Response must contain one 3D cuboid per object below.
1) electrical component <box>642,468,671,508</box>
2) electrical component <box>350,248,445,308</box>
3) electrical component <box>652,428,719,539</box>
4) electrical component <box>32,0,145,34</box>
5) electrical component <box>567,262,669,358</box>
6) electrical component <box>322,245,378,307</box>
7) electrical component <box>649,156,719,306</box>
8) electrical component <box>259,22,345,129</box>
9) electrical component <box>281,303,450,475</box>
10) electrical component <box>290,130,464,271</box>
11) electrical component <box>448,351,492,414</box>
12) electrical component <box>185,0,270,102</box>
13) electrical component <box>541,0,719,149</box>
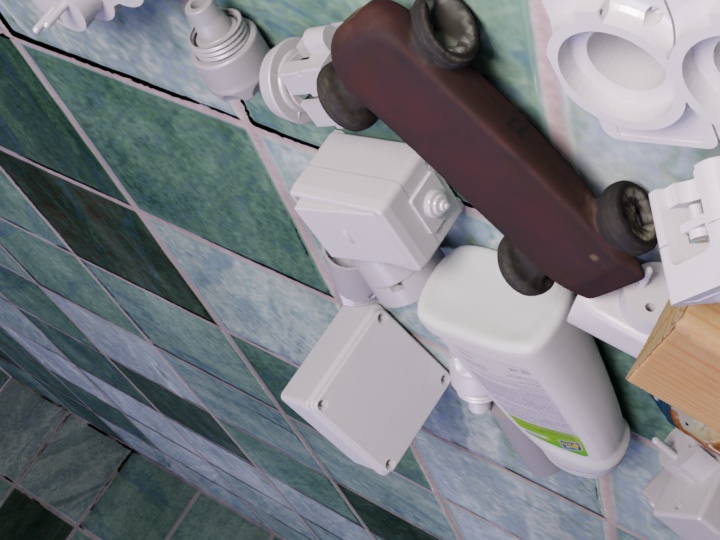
[{"bbox_3d":[0.260,0.185,0.773,0.099,0.048,0.100,46,178,-31],"label":"electrical component"},{"bbox_3d":[0.023,-0.010,0.727,0.055,0.055,0.047,8,144,51],"label":"electrical component"},{"bbox_3d":[0.217,0.121,0.683,0.076,0.083,0.047,39,160,-13],"label":"electrical component"},{"bbox_3d":[-0.165,-0.166,0.629,0.052,0.073,0.138,44,158,-27],"label":"electrical component"},{"bbox_3d":[0.161,0.020,0.595,0.077,0.044,0.079,28,159,15],"label":"electrical component"},{"bbox_3d":[0.000,0.000,0.800,0.043,0.043,0.081,26,159,21],"label":"electrical component"},{"bbox_3d":[0.169,-0.012,0.425,0.089,0.055,0.050,-4,167,-16],"label":"electrical component"},{"bbox_3d":[-0.022,-0.105,0.592,0.055,0.048,0.066,3,144,42],"label":"electrical component"},{"bbox_3d":[0.007,0.101,0.926,0.109,0.108,0.056,45,160,-27],"label":"electrical component"},{"bbox_3d":[0.013,-0.040,0.663,0.096,0.061,0.061,15,153,42],"label":"electrical component"},{"bbox_3d":[0.091,0.083,0.832,0.043,0.043,0.062,20,134,34],"label":"electrical component"},{"bbox_3d":[-0.079,-0.131,0.623,0.043,0.043,0.062,18,154,37],"label":"electrical component"},{"bbox_3d":[0.143,-0.084,0.361,0.150,0.061,0.089,14,152,43],"label":"electrical component"}]
